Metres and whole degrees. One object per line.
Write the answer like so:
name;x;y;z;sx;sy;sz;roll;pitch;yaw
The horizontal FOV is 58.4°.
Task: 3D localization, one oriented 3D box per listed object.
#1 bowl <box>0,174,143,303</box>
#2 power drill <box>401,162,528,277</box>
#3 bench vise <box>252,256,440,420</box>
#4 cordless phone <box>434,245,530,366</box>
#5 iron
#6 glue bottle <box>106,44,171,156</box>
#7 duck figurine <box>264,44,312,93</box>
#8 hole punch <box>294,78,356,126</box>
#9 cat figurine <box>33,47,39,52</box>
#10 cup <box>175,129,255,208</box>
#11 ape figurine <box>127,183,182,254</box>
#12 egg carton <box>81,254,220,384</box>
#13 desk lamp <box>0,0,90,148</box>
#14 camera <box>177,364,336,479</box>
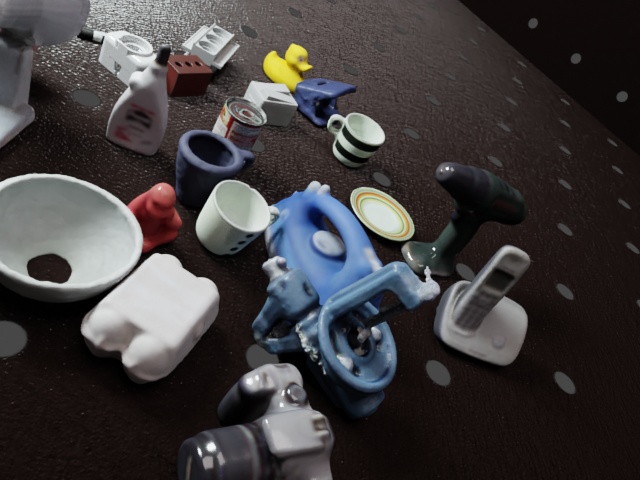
bowl;-0.284;0.010;0.619;0.168;0.074;0.167;21;38;-18
power drill;0.230;-0.032;0.954;0.230;0.208;0.075;4;46;-35
bench vise;0.021;0.086;0.649;0.207;0.219;0.121;32;36;-4
cordless phone;0.272;0.097;0.861;0.148;0.185;0.094;22;38;-17
iron;0.007;0.003;0.797;0.119;0.141;0.257;-3;50;-40
glue bottle;-0.242;-0.200;0.803;0.078;0.173;0.037;19;39;-21
duck figurine;-0.063;-0.374;1.212;0.104;0.086;0.078;38;36;5
hole punch;0.005;-0.300;1.178;0.101;0.091;0.109;42;37;10
cat figurine;-0.442;-0.295;0.801;0.128;0.117;0.067;33;36;-2
cup;-0.157;-0.094;0.818;0.118;0.095;0.091;-6;52;-41
ape figurine;-0.207;-0.032;0.711;0.078;0.092;0.076;14;41;-26
egg carton;-0.178;0.083;0.624;0.107;0.069;0.150;34;36;-1
desk lamp;-0.386;-0.242;0.705;0.118;0.213;0.203;25;37;-12
camera;-0.065;0.195;0.559;0.137;0.100;0.143;3;46;-36
